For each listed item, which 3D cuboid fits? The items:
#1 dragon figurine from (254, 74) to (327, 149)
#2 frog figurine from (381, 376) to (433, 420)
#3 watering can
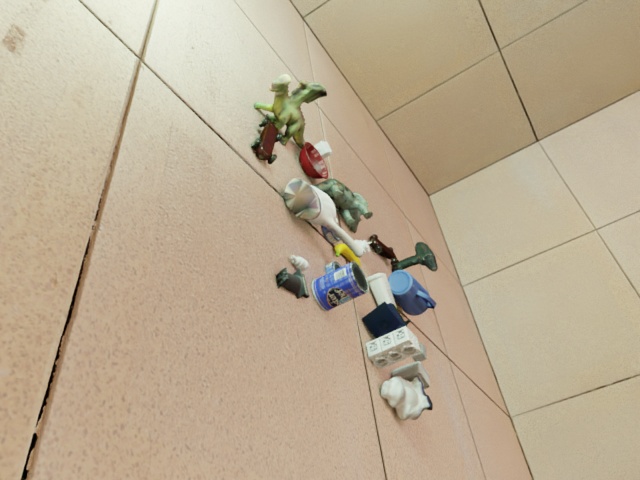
[{"bbox_3d":[-0.075,-0.463,1.842,0.407,0.240,0.124,22,39,-58],"label":"dragon figurine"},{"bbox_3d":[0.258,0.504,1.641,0.159,0.120,0.140,5,62,-25],"label":"frog figurine"},{"bbox_3d":[0.005,-0.085,1.689,0.352,0.103,0.223,50,13,23],"label":"watering can"}]
